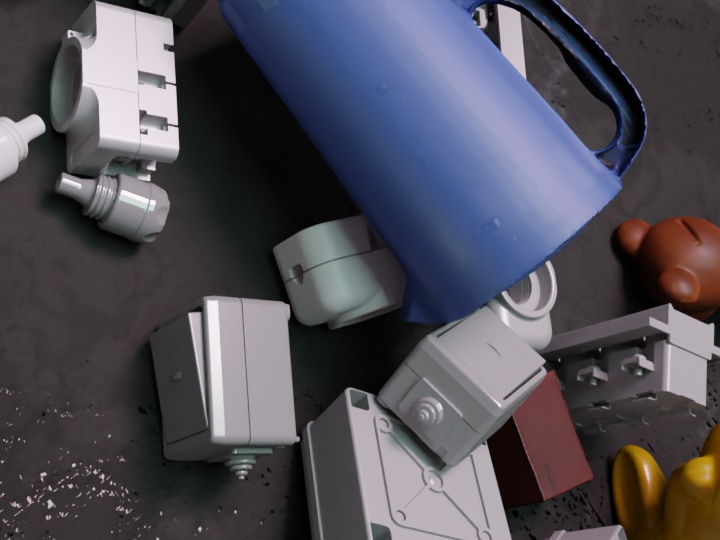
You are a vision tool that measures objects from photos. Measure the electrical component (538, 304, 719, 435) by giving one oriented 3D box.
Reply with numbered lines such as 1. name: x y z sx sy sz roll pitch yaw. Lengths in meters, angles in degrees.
1. electrical component: 0.180 0.072 0.744 0.079 0.121 0.063 22 64 -28

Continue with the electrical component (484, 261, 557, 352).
1. electrical component: 0.096 0.013 0.744 0.054 0.059 0.095 6 70 -35

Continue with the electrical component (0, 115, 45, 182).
1. electrical component: -0.196 -0.066 0.577 0.035 0.035 0.061 54 49 -7

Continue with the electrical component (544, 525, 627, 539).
1. electrical component: 0.142 0.230 0.670 0.109 0.056 0.108 -23 95 -61

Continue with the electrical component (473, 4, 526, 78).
1. electrical component: 0.084 -0.170 0.797 0.063 0.078 0.121 0 71 -5

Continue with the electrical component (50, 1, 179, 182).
1. electrical component: -0.142 -0.102 0.619 0.056 0.050 0.089 6 70 -35

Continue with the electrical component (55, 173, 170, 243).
1. electrical component: -0.141 -0.039 0.607 0.061 0.035 0.035 20 62 -27

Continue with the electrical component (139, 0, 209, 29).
1. electrical component: -0.103 -0.204 0.641 0.063 0.121 0.078 24 60 -24

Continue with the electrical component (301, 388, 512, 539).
1. electrical component: 0.027 0.136 0.628 0.109 0.056 0.108 20 39 -29

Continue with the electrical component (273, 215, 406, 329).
1. electrical component: 0.000 0.000 0.683 0.095 0.054 0.059 -14 82 -39

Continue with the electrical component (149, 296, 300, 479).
1. electrical component: -0.077 0.068 0.596 0.061 0.062 0.096 7 69 -35

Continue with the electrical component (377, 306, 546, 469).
1. electrical component: 0.061 0.067 0.634 0.062 0.061 0.096 44 27 14
